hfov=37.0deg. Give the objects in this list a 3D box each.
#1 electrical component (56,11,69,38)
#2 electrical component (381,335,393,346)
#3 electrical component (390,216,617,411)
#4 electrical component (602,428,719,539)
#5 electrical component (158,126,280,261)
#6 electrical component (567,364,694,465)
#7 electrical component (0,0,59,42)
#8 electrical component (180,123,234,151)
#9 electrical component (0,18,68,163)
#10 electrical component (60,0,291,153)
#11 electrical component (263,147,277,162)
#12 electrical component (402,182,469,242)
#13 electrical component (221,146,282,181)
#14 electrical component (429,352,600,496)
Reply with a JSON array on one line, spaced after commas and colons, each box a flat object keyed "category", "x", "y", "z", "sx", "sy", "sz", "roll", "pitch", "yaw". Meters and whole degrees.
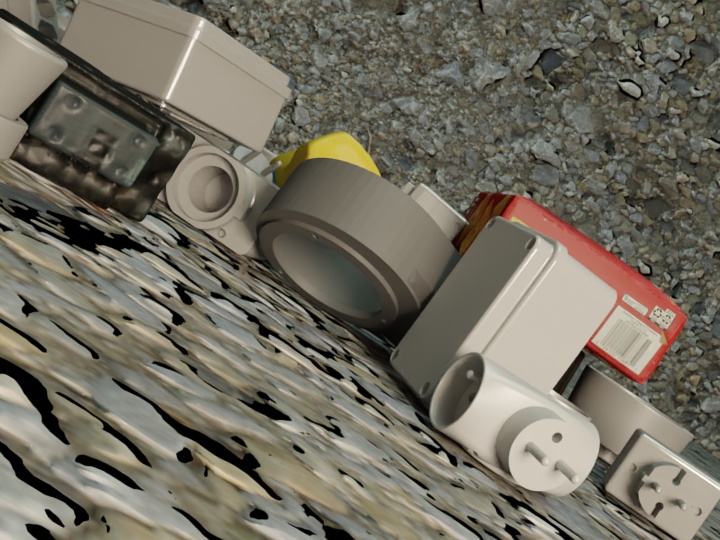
[{"category": "electrical component", "x": -0.263, "y": -0.188, "z": 0.949, "sx": 0.150, "sy": 0.061, "sz": 0.089, "roll": 34, "pitch": 4, "yaw": 11}, {"category": "electrical component", "x": 0.042, "y": 0.034, "z": 0.777, "sx": 0.089, "sy": 0.050, "sz": 0.055, "roll": 33, "pitch": 4, "yaw": -2}, {"category": "electrical component", "x": 0.076, "y": 0.033, "z": 0.598, "sx": 0.057, "sy": 0.113, "sz": 0.078, "roll": 35, "pitch": 3, "yaw": -19}, {"category": "electrical component", "x": 0.204, "y": 0.147, "z": 0.720, "sx": 0.066, "sy": 0.047, "sz": 0.077, "roll": 34, "pitch": 4, "yaw": 9}, {"category": "electrical component", "x": -0.093, "y": -0.051, "z": 0.717, "sx": 0.089, "sy": 0.050, "sz": 0.056, "roll": 34, "pitch": 3, "yaw": 13}, {"category": "electrical component", "x": 0.226, "y": 0.137, "z": 0.933, "sx": 0.108, "sy": 0.060, "sz": 0.108, "roll": 33, "pitch": 4, "yaw": -2}, {"category": "electrical component", "x": -0.268, "y": -0.181, "z": 0.797, "sx": 0.076, "sy": 0.083, "sz": 0.047, "roll": -5, "pitch": 0, "yaw": 6}, {"category": "electrical component", "x": -0.154, "y": -0.108, "z": 0.844, "sx": 0.062, "sy": 0.061, "sz": 0.096, "roll": 36, "pitch": 5, "yaw": 27}, {"category": "electrical component", "x": -0.159, "y": -0.078, "z": 0.462, "sx": 0.045, "sy": 0.055, "sz": 0.045, "roll": 33, "pitch": 4, "yaw": -2}, {"category": "electrical component", "x": -0.119, "y": -0.129, "z": 0.697, "sx": 0.109, "sy": 0.056, "sz": 0.109, "roll": 24, "pitch": 0, "yaw": 31}, {"category": "electrical component", "x": -0.071, "y": -0.068, "z": 1.041, "sx": 0.108, "sy": 0.060, "sz": 0.108, "roll": 33, "pitch": 4, "yaw": -2}, {"category": "electrical component", "x": 0.043, "y": -0.031, "z": 0.927, "sx": 0.061, "sy": 0.061, "sz": 0.096, "roll": 41, "pitch": -10, "yaw": -2}, {"category": "electrical component", "x": -0.091, "y": -0.066, "z": 0.783, "sx": 0.077, "sy": 0.079, "sz": 0.043, "roll": 31, "pitch": 48, "yaw": -34}, {"category": "electrical component", "x": 0.082, "y": 0.083, "z": 0.526, "sx": 0.077, "sy": 0.044, "sz": 0.079, "roll": 32, "pitch": 4, "yaw": -20}]
